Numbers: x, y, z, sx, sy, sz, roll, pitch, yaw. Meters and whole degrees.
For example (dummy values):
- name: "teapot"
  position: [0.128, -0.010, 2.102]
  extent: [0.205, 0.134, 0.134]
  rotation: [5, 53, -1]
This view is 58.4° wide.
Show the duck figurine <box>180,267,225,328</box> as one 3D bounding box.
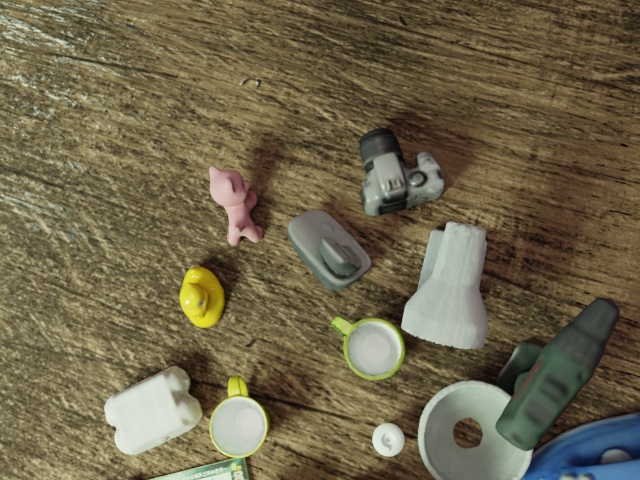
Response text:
- name: "duck figurine"
  position: [-0.207, 0.092, 0.964]
  extent: [0.077, 0.104, 0.086]
  rotation: [-13, -14, 3]

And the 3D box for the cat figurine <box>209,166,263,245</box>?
- name: "cat figurine"
  position: [-0.148, -0.064, 0.978]
  extent: [0.067, 0.128, 0.118]
  rotation: [-14, -14, 3]

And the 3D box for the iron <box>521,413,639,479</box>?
- name: "iron"
  position: [0.415, 0.326, 0.814]
  extent: [0.258, 0.118, 0.141]
  rotation: [-14, -14, 3]

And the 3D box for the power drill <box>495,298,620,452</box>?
- name: "power drill"
  position: [0.324, 0.189, 0.821]
  extent: [0.075, 0.230, 0.208]
  rotation: [33, -8, 13]

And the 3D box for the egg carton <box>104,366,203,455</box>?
- name: "egg carton"
  position: [-0.271, 0.280, 0.934]
  extent: [0.150, 0.107, 0.069]
  rotation: [-27, -15, -1]

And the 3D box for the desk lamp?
- name: "desk lamp"
  position: [0.196, 0.064, 0.862]
  extent: [0.117, 0.203, 0.213]
  rotation: [12, -12, 9]

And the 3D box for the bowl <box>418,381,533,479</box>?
- name: "bowl"
  position: [0.232, 0.299, 0.874]
  extent: [0.167, 0.167, 0.075]
  rotation: [0, -13, 6]

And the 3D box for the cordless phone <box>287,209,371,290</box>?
- name: "cordless phone"
  position: [0.008, 0.003, 0.911]
  extent: [0.147, 0.094, 0.185]
  rotation: [44, -5, 14]

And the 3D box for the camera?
- name: "camera"
  position: [0.128, -0.126, 0.972]
  extent: [0.143, 0.137, 0.101]
  rotation: [-15, -14, 2]
